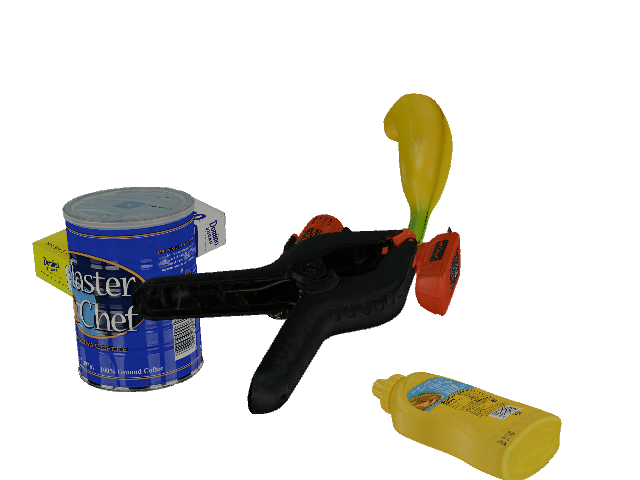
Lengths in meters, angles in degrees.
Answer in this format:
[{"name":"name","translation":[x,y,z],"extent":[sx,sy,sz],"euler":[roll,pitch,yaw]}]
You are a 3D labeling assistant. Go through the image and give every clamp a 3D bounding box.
[{"name":"clamp","translation":[-0.005,0.037,0.595],"extent":[0.171,0.039,0.120],"euler":[-18,43,-26]}]

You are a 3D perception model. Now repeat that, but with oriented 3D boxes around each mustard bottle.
[{"name":"mustard bottle","translation":[0.126,0.169,1.027],"extent":[0.192,0.058,0.096],"euler":[16,24,42]}]

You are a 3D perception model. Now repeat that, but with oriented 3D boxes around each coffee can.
[{"name":"coffee can","translation":[-0.149,0.037,0.859],"extent":[0.103,0.140,0.103],"euler":[-1,17,0]}]

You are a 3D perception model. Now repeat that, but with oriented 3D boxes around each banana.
[{"name":"banana","translation":[0.068,-0.072,0.784],"extent":[0.037,0.070,0.197],"euler":[25,25,-11]}]

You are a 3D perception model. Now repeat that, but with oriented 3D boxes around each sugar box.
[{"name":"sugar box","translation":[-0.189,0.002,1.075],"extent":[0.093,0.048,0.175],"euler":[24,38,34]}]

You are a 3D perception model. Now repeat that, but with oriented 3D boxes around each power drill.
[{"name":"power drill","translation":[0.045,0.033,1.118],"extent":[0.188,0.057,0.184],"euler":[6,31,17]}]
